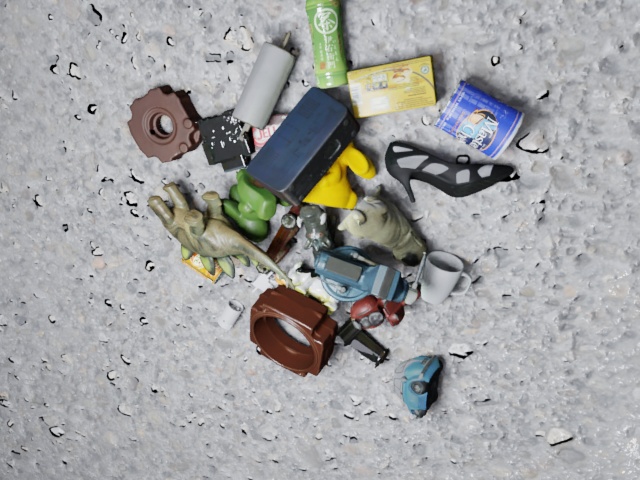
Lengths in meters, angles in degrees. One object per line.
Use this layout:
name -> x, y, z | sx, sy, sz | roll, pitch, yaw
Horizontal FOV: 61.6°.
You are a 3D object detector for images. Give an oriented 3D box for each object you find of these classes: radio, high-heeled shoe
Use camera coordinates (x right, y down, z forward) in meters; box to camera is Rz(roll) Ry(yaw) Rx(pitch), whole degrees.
radio -> -0.032, -0.189, 1.100 | 0.131, 0.073, 0.229 | 38, 90, 36
high-heeled shoe -> 0.265, -0.163, 1.127 | 0.249, 0.086, 0.145 | -14, 74, 1

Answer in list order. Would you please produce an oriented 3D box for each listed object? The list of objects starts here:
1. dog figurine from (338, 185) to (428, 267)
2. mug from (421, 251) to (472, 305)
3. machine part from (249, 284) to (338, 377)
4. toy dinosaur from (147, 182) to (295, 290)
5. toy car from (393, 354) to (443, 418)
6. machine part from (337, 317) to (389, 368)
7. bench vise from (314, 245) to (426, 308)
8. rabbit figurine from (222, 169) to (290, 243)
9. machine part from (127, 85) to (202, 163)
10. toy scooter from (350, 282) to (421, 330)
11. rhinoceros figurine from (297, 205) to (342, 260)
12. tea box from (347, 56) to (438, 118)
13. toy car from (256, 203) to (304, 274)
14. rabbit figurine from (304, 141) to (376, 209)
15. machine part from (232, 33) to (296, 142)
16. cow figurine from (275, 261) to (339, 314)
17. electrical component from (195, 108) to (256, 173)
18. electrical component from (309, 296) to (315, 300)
dog figurine -> 0.149, -0.010, 1.146 | 0.190, 0.172, 0.121 | 44, 122, 3
mug -> 0.276, 0.092, 1.200 | 0.110, 0.081, 0.107 | 17, 124, 3
machine part -> -0.067, 0.220, 1.275 | 0.202, 0.087, 0.200 | 26, 135, 18
toy dinosaur -> -0.249, -0.011, 1.232 | 0.472, 0.105, 0.198 | 23, 144, 35
toy car -> 0.229, 0.341, 1.295 | 0.103, 0.109, 0.161 | 21, 127, 32
machine part -> 0.108, 0.250, 1.322 | 0.139, 0.039, 0.084 | 43, 109, -1
bench vise -> 0.095, 0.082, 1.151 | 0.224, 0.240, 0.128 | 8, 82, -1
rabbit figurine -> -0.159, -0.069, 1.240 | 0.159, 0.121, 0.170 | 25, 129, 10
machine part -> -0.362, -0.268, 1.253 | 0.180, 0.056, 0.179 | 5, 110, 15
toy scooter -> 0.142, 0.162, 1.227 | 0.184, 0.135, 0.075 | -26, 103, 24
rhinoceros figurine -> -0.002, -0.004, 1.202 | 0.073, 0.112, 0.190 | -3, 131, 16
tea box -> 0.148, -0.309, 1.088 | 0.170, 0.068, 0.098 | -4, 109, 16
toy car -> -0.087, 0.000, 1.255 | 0.053, 0.089, 0.202 | 30, 115, -1
rabbit figurine -> 0.033, -0.157, 1.154 | 0.163, 0.122, 0.173 | 8, 92, 20
machine part -> -0.118, -0.322, 1.134 | 0.079, 0.079, 0.243 | 26, 101, 5
cow figurine -> -0.019, 0.099, 1.279 | 0.167, 0.098, 0.068 | 29, 155, 7
electrical component -> -0.208, -0.225, 1.225 | 0.115, 0.058, 0.134 | -13, 105, 22
electrical component -> -0.011, 0.194, 1.328 | 0.119, 0.048, 0.074 | 37, 116, 0
